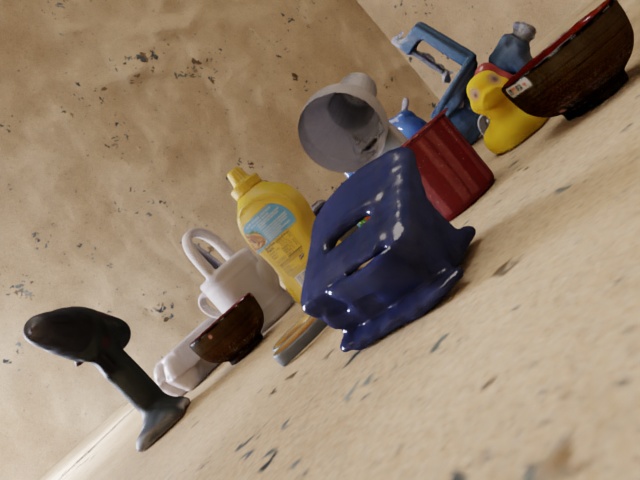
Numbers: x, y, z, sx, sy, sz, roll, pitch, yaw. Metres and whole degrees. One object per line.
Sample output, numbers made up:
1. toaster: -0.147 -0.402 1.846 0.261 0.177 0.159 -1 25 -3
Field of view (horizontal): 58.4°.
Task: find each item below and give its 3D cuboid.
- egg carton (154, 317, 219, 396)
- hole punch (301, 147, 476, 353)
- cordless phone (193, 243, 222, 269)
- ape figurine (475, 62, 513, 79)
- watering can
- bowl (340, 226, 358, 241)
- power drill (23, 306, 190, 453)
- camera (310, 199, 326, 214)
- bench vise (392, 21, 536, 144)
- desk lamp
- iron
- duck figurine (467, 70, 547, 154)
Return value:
1. egg carton: -0.206 0.193 0.959 0.107 0.069 0.150 -38 4 46
2. hole punch: 0.036 0.004 0.380 0.108 0.091 0.101 -39 3 36
3. cordless phone: -0.160 0.073 1.021 0.094 0.185 0.147 -41 3 -12
4. ape figurine: 0.265 -0.224 0.855 0.076 0.092 0.078 -40 3 7
5. watering can: -0.133 0.051 0.899 0.173 0.194 0.101 -41 3 2
6. bowl: 0.009 0.003 0.961 0.167 0.075 0.167 -41 3 3
7. power drill: -0.270 0.169 0.751 0.076 0.208 0.229 -41 3 -7
8. camera: 0.026 -0.040 1.151 0.143 0.101 0.136 -41 3 -11
9. bench vise: 0.235 -0.286 0.929 0.207 0.220 0.121 -40 3 10
10. desk lamp: 0.085 -0.147 0.838 0.117 0.213 0.204 -39 3 34
11. iron: 0.132 -0.160 1.167 0.258 0.141 0.119 -40 3 18
12. duck figurine: 0.200 -0.150 0.639 0.077 0.086 0.105 -40 3 20
